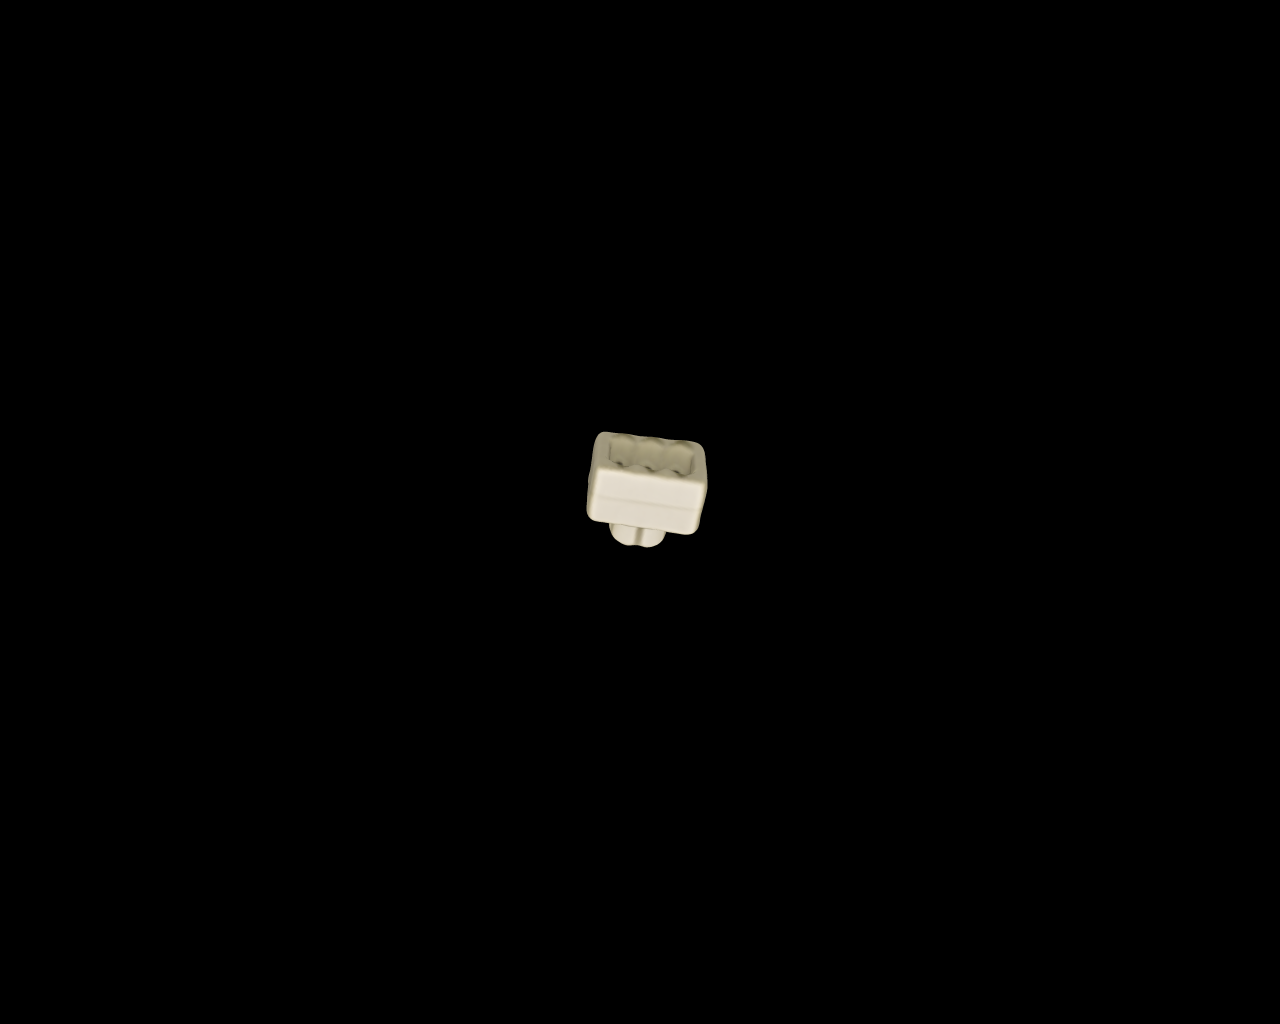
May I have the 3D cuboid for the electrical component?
[{"bbox_3d":[0.001,-0.003,0.650,0.066,0.076,0.047,8,34,-5],"label":"electrical component"}]
